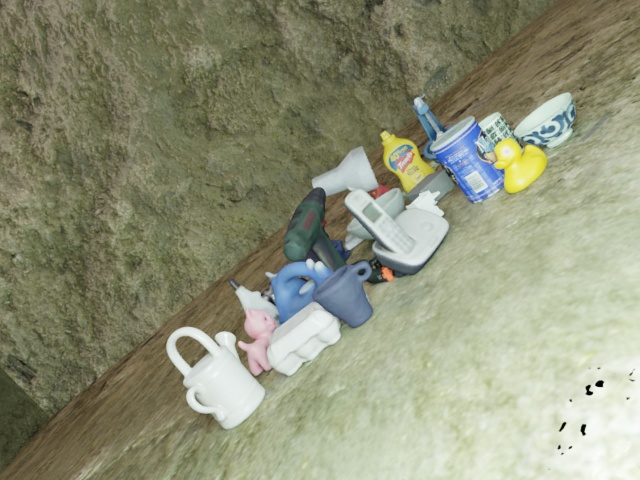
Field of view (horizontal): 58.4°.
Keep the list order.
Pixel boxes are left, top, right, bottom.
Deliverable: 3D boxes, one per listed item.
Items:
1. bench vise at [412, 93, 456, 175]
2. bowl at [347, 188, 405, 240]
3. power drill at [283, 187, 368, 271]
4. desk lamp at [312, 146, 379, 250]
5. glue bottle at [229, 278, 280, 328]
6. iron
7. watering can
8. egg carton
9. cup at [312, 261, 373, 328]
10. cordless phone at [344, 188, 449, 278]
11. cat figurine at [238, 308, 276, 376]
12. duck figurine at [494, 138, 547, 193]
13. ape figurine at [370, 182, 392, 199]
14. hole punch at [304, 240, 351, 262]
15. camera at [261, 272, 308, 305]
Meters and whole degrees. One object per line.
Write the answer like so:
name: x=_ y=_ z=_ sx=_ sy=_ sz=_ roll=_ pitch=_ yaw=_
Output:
bench vise: x=0.282 y=-0.250 z=1.406 sx=0.121 sy=0.220 sz=0.207 roll=-41 pitch=9 yaw=-11
bowl: x=0.152 y=-0.051 z=1.424 sx=0.167 sy=0.075 sz=0.167 roll=-38 pitch=9 yaw=8
power drill: x=0.012 y=0.005 z=1.285 sx=0.075 sy=0.208 sz=0.230 roll=-33 pitch=11 yaw=35
desk lamp: x=0.092 y=-0.118 z=1.552 sx=0.203 sy=0.213 sz=0.118 roll=-38 pitch=9 yaw=11
glue bottle: x=-0.148 y=0.154 z=1.313 sx=0.078 sy=0.173 sz=0.037 roll=-43 pitch=10 yaw=-20
iron: x=-0.016 y=0.095 z=1.167 sx=0.119 sy=0.141 sz=0.257 roll=-46 pitch=11 yaw=-35
watering can: x=-0.197 y=0.235 z=1.039 sx=0.101 sy=0.194 sz=0.173 roll=-39 pitch=9 yaw=6
egg carton: x=-0.029 y=0.177 z=1.048 sx=0.150 sy=0.069 sz=0.107 roll=-38 pitch=9 yaw=8
cup: x=0.059 y=0.097 z=0.999 sx=0.117 sy=0.095 sz=0.092 roll=-36 pitch=9 yaw=19
cordless phone: x=0.138 y=-0.038 z=1.052 sx=0.094 sy=0.185 sz=0.148 roll=-28 pitch=15 yaw=51
cat figurine: x=-0.127 y=0.198 z=1.189 sx=0.067 sy=0.118 sz=0.128 roll=-33 pitch=11 yaw=33
duck figurine: x=0.353 y=-0.146 z=1.032 sx=0.105 sy=0.086 sz=0.077 roll=-44 pitch=10 yaw=-26
ape figurine: x=0.176 y=-0.138 z=1.704 sx=0.076 sy=0.092 sz=0.078 roll=-33 pitch=11 yaw=36
hole punch: x=0.010 y=0.040 z=1.504 sx=0.101 sy=0.091 sz=0.109 roll=-30 pitch=13 yaw=46
camera: x=-0.082 y=0.132 z=1.386 sx=0.143 sy=0.101 sz=0.136 roll=-43 pitch=10 yaw=-22
